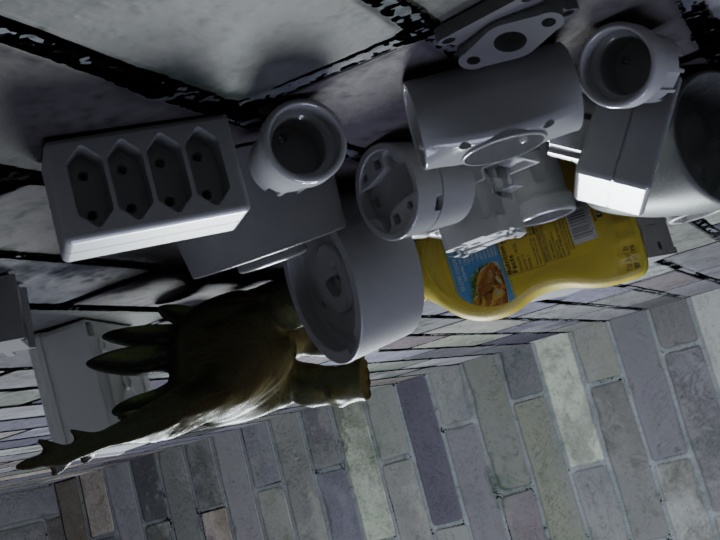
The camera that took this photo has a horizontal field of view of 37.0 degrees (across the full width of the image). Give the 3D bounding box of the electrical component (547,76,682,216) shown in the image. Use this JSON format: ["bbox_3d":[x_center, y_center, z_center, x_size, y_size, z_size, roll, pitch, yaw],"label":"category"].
[{"bbox_3d":[0.125,-0.075,0.579,0.077,0.065,0.047,16,169,13],"label":"electrical component"}]

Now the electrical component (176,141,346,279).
[{"bbox_3d":[-0.059,-0.034,0.593,0.099,0.064,0.099,-19,-176,1],"label":"electrical component"}]

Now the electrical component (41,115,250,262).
[{"bbox_3d":[-0.104,-0.033,0.508,0.083,0.047,0.076,-12,171,-20],"label":"electrical component"}]

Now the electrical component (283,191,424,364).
[{"bbox_3d":[0.000,0.000,0.689,0.060,0.108,0.108,-17,172,-25],"label":"electrical component"}]

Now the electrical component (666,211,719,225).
[{"bbox_3d":[0.271,-0.067,0.881,0.055,0.047,0.055,-14,170,-2],"label":"electrical component"}]

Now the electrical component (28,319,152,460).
[{"bbox_3d":[-0.224,0.103,0.921,0.056,0.108,0.109,-19,170,9],"label":"electrical component"}]

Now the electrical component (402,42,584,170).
[{"bbox_3d":[0.063,-0.074,0.529,0.077,0.044,0.079,-15,170,-2],"label":"electrical component"}]

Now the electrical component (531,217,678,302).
[{"bbox_3d":[0.206,-0.019,1.014,0.089,0.061,0.150,-8,168,-35],"label":"electrical component"}]

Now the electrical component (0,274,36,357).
[{"bbox_3d":[-0.245,0.032,0.684,0.064,0.042,0.081,-9,169,-10],"label":"electrical component"}]

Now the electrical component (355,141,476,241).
[{"bbox_3d":[0.033,-0.047,0.614,0.047,0.055,0.055,-12,171,-38],"label":"electrical component"}]

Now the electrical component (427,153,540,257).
[{"bbox_3d":[0.070,-0.044,0.659,0.081,0.063,0.042,-21,170,31],"label":"electrical component"}]

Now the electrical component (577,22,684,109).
[{"bbox_3d":[0.132,-0.098,0.519,0.040,0.040,0.046,-22,174,36],"label":"electrical component"}]

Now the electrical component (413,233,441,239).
[{"bbox_3d":[0.045,-0.039,0.724,0.065,0.044,0.044,-4,166,-30],"label":"electrical component"}]

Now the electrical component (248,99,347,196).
[{"bbox_3d":[-0.032,-0.056,0.512,0.040,0.040,0.046,-12,176,-19],"label":"electrical component"}]

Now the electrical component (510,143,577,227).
[{"bbox_3d":[0.118,-0.056,0.712,0.040,0.046,0.040,-14,170,-2],"label":"electrical component"}]
